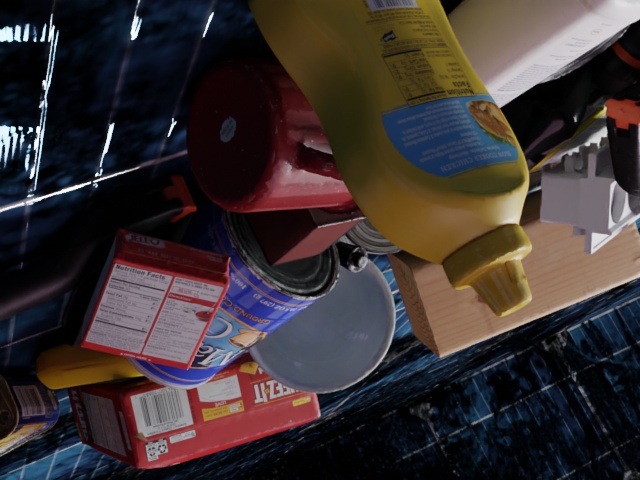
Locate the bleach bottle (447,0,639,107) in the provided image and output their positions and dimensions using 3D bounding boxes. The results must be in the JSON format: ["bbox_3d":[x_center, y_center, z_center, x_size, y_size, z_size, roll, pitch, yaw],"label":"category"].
[{"bbox_3d":[0.085,-0.100,0.666,0.251,0.068,0.102,-36,166,37],"label":"bleach bottle"}]

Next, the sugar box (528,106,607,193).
[{"bbox_3d":[0.218,-0.097,0.949,0.093,0.048,0.176,-17,166,-33],"label":"sugar box"}]

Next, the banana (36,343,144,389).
[{"bbox_3d":[-0.167,0.095,0.864,0.198,0.037,0.069,-12,175,33],"label":"banana"}]

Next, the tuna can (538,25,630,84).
[{"bbox_3d":[0.165,-0.142,0.718,0.086,0.034,0.086,-25,165,-7],"label":"tuna can"}]

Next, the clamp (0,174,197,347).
[{"bbox_3d":[-0.155,0.017,0.689,0.172,0.039,0.120,-43,159,25],"label":"clamp"}]

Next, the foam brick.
[{"bbox_3d":[-0.018,-0.031,0.690,0.052,0.078,0.051,-13,159,-48],"label":"foam brick"}]

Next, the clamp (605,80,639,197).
[{"bbox_3d":[0.270,-0.082,0.816,0.209,0.036,0.164,26,87,-54],"label":"clamp"}]

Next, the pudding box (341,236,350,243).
[{"bbox_3d":[-0.018,0.025,0.941,0.089,0.039,0.114,-15,155,-38],"label":"pudding box"}]

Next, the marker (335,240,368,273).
[{"bbox_3d":[-0.005,0.001,0.788,0.020,0.020,0.121,-18,-156,-32],"label":"marker"}]

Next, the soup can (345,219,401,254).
[{"bbox_3d":[0.047,-0.022,0.809,0.068,0.068,0.102,-28,179,2],"label":"soup can"}]

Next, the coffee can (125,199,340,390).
[{"bbox_3d":[-0.070,0.030,0.754,0.141,0.103,0.102,-38,162,34],"label":"coffee can"}]

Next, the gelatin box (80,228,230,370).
[{"bbox_3d":[-0.104,0.038,0.673,0.073,0.030,0.089,14,131,-17],"label":"gelatin box"}]

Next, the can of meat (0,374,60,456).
[{"bbox_3d":[-0.279,0.151,0.893,0.102,0.057,0.084,-29,168,9],"label":"can of meat"}]

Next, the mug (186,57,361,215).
[{"bbox_3d":[-0.011,-0.053,0.572,0.081,0.117,0.093,-6,117,-43],"label":"mug"}]

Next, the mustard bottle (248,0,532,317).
[{"bbox_3d":[0.046,-0.052,0.503,0.096,0.192,0.058,-14,160,-42],"label":"mustard bottle"}]

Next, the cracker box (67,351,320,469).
[{"bbox_3d":[-0.119,0.142,0.949,0.164,0.072,0.214,-13,180,-25],"label":"cracker box"}]

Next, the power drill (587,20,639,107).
[{"bbox_3d":[0.296,-0.171,0.803,0.187,0.057,0.185,-19,164,-29],"label":"power drill"}]

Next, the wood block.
[{"bbox_3d":[0.178,0.020,0.974,0.206,0.091,0.090,-21,-167,-6],"label":"wood block"}]
